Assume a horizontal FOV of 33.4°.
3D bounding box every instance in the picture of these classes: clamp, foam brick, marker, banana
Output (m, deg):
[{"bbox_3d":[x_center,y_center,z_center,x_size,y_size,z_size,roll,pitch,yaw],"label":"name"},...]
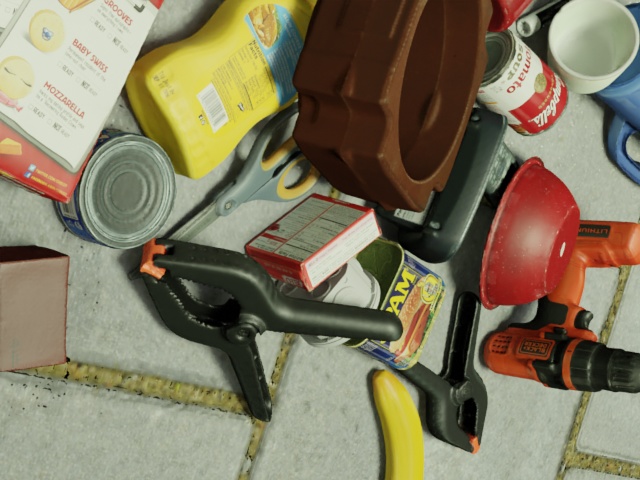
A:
[{"bbox_3d":[-0.062,0.069,0.847,0.209,0.036,0.165,30,125,-26],"label":"clamp"},{"bbox_3d":[-0.207,0.045,0.730,0.052,0.051,0.078,-3,103,-40],"label":"foam brick"},{"bbox_3d":[0.244,-0.236,1.081,0.120,0.020,0.020,-32,121,-31],"label":"marker"},{"bbox_3d":[0.138,0.138,1.075,0.120,0.039,0.171,-40,128,-21],"label":"clamp"},{"bbox_3d":[0.072,0.219,1.037,0.069,0.037,0.198,-3,103,-42],"label":"banana"}]

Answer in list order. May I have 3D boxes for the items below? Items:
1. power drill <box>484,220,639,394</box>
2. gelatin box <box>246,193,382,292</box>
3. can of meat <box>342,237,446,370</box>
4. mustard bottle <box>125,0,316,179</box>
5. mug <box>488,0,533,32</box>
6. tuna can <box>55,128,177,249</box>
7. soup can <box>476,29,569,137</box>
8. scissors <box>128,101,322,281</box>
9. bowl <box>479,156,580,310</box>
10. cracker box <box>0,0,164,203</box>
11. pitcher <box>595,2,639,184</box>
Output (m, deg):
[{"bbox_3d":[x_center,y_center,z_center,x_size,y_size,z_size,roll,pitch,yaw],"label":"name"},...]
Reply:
[{"bbox_3d":[0.275,0.068,1.093,0.057,0.185,0.187,50,58,-38],"label":"power drill"},{"bbox_3d":[-0.006,0.001,0.884,0.089,0.073,0.030,-39,125,-29],"label":"gelatin box"},{"bbox_3d":[0.062,0.060,0.973,0.083,0.058,0.102,32,80,-45],"label":"can of meat"},{"bbox_3d":[-0.054,-0.137,0.813,0.191,0.058,0.096,-42,127,-26],"label":"mustard bottle"},{"bbox_3d":[0.164,-0.243,0.947,0.093,0.117,0.081,43,75,-9],"label":"mug"},{"bbox_3d":[-0.147,-0.037,0.772,0.085,0.034,0.086,-12,108,-42],"label":"tuna can"},{"bbox_3d":[0.183,-0.151,1.017,0.102,0.069,0.068,31,80,-42],"label":"soup can"},{"bbox_3d":[-0.063,-0.026,0.862,0.201,0.016,0.096,-50,144,-7],"label":"scissors"},{"bbox_3d":[0.216,0.001,1.060,0.161,0.055,0.162,-43,144,-44],"label":"bowl"},{"bbox_3d":[-0.193,-0.154,0.676,0.164,0.072,0.213,30,80,-44],"label":"cracker box"},{"bbox_3d":[0.387,-0.152,1.171,0.242,0.145,0.149,24,73,-39],"label":"pitcher"}]
